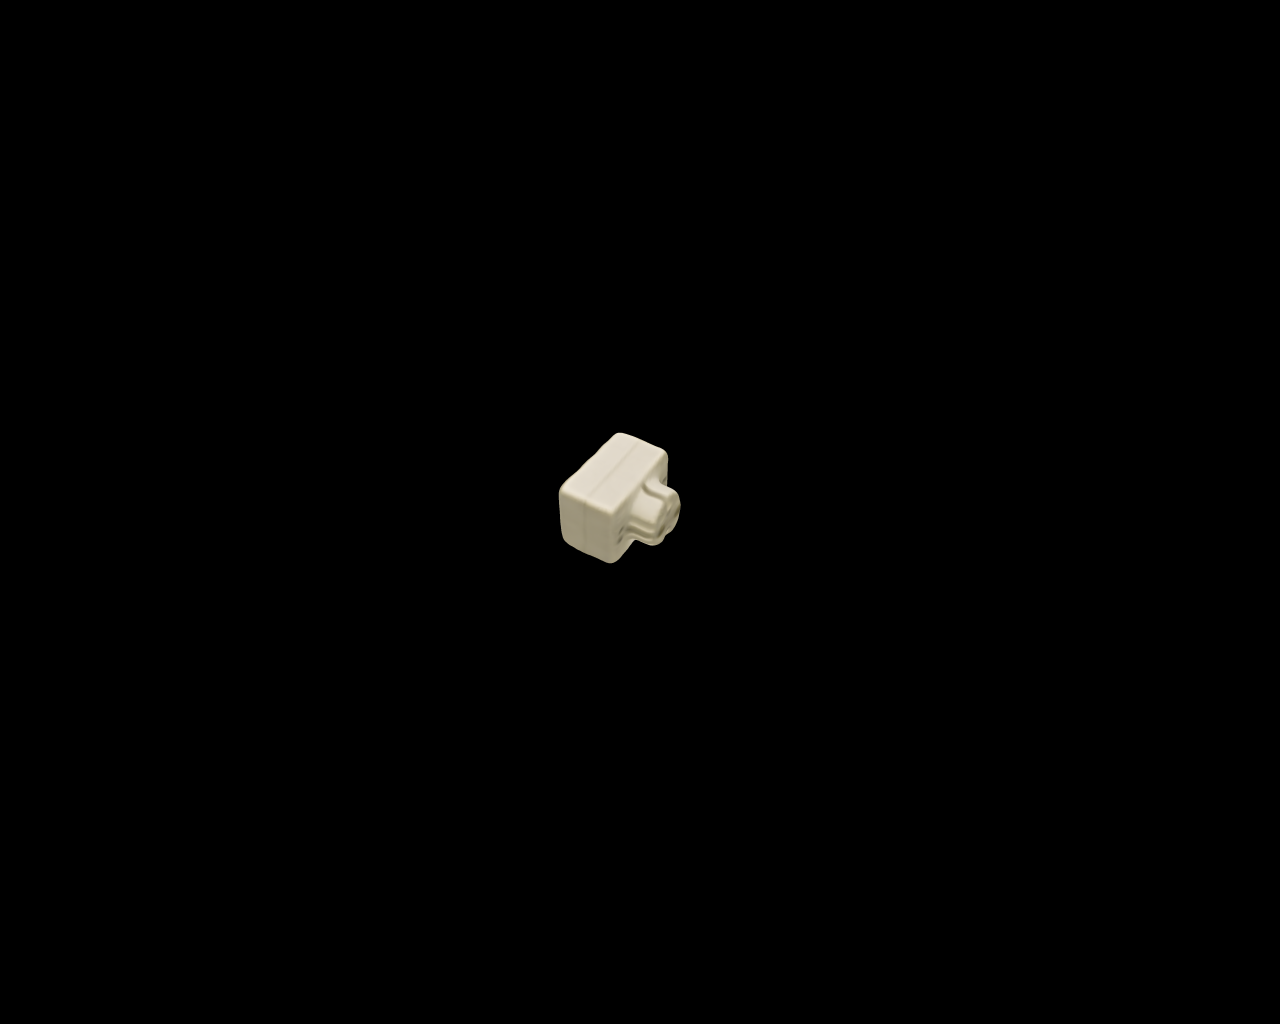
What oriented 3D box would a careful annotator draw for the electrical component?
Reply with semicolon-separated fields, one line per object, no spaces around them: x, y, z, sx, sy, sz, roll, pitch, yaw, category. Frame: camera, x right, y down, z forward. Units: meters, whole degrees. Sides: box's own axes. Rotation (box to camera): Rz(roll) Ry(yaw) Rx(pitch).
0.001;-0.003;0.650;0.077;0.047;0.066;24;50;22;electrical component
